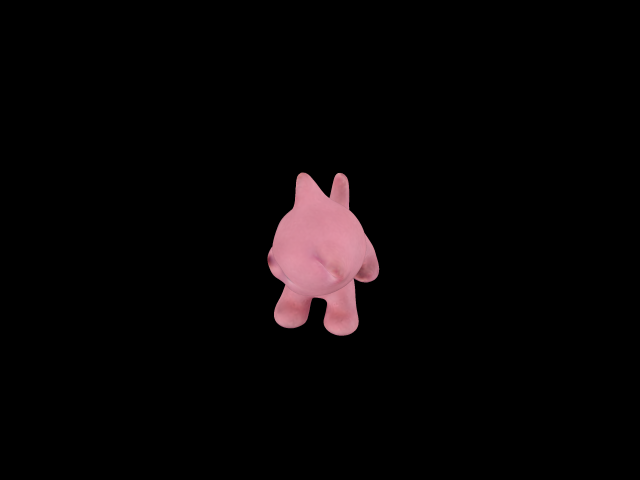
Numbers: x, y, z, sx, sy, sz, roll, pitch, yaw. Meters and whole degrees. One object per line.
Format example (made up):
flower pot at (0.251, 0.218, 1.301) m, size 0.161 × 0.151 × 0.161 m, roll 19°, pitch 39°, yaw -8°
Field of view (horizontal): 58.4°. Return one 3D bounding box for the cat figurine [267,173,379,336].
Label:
cat figurine at (0.004, 0.001, 0.400) m, size 0.067 × 0.118 × 0.128 m, roll 8°, pitch 36°, yaw 12°
